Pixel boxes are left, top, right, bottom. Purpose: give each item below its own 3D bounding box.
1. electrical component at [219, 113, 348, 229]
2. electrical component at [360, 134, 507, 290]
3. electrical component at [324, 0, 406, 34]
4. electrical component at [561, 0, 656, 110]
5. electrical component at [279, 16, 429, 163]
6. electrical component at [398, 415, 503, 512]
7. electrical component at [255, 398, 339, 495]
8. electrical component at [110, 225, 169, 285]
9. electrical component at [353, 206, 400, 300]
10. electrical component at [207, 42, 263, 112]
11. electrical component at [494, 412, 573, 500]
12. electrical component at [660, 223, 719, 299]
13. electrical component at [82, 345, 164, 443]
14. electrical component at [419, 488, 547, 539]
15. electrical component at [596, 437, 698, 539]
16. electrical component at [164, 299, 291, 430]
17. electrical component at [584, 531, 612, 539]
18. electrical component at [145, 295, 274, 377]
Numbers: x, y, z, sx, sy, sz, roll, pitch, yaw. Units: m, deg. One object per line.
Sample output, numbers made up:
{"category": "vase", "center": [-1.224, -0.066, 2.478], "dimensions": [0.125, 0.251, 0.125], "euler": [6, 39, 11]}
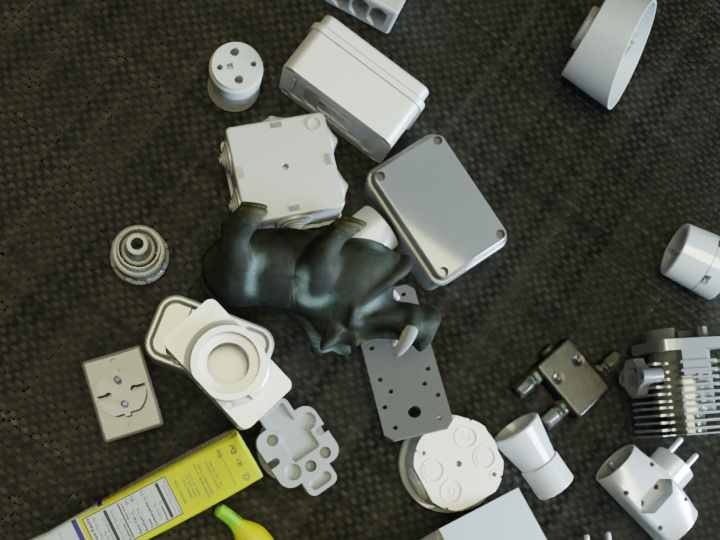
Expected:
{"category": "electrical component", "center": [-0.064, -0.079, 0.893], "dimensions": [0.100, 0.048, 0.099], "euler": [-11, 79, -11]}
{"category": "electrical component", "center": [0.061, -0.048, 0.907], "dimensions": [0.078, 0.057, 0.113], "euler": [-33, 87, -13]}
{"category": "electrical component", "center": [0.016, -0.260, 0.939], "dimensions": [0.066, 0.047, 0.076], "euler": [27, 77, -4]}
{"category": "electrical component", "center": [0.221, -0.197, 0.940], "dimensions": [0.064, 0.099, 0.099], "euler": [30, 77, 3]}
{"category": "electrical component", "center": [-0.005, -0.151, 0.902], "dimensions": [0.113, 0.078, 0.057], "euler": [37, 80, -2]}
{"category": "electrical component", "center": [0.075, 0.158, 0.877], "dimensions": [0.080, 0.051, 0.080], "euler": [2, 80, -9]}
{"category": "electrical component", "center": [-0.052, 0.140, 0.856], "dimensions": [0.058, 0.057, 0.078], "euler": [-34, 87, -13]}
{"category": "electrical component", "center": [-0.177, -0.015, 0.859], "dimensions": [0.048, 0.062, 0.048], "euler": [2, 80, -9]}
{"category": "electrical component", "center": [0.000, 0.000, 0.893], "dimensions": [0.077, 0.043, 0.079], "euler": [-38, 85, -12]}
{"category": "electrical component", "center": [-0.104, -0.161, 0.899], "dimensions": [0.045, 0.055, 0.045], "euler": [2, 80, -9]}
{"category": "electrical component", "center": [0.147, 0.157, 0.895], "dimensions": [0.044, 0.044, 0.065], "euler": [-35, 93, -13]}
{"category": "electrical component", "center": [0.296, -0.009, 0.941], "dimensions": [0.047, 0.055, 0.055], "euler": [26, 78, -1]}
{"category": "electrical component", "center": [-0.184, 0.095, 0.832], "dimensions": [0.047, 0.077, 0.065], "euler": [-17, 84, -12]}
{"category": "electrical component", "center": [0.114, 0.262, 0.841], "dimensions": [0.089, 0.061, 0.150], "euler": [-17, 72, -36]}
{"category": "electrical component", "center": [0.253, 0.177, 0.908], "dimensions": [0.079, 0.043, 0.077], "euler": [-44, 90, -13]}
{"category": "electrical component", "center": [-0.099, 0.071, 0.798], "dimensions": [0.050, 0.055, 0.089], "euler": [-43, 89, -13]}
{"category": "electrical component", "center": [0.200, 0.255, 0.884], "dimensions": [0.066, 0.047, 0.076], "euler": [-4, 81, -10]}
{"category": "electrical component", "center": [-0.120, 0.061, 0.857], "dimensions": [0.095, 0.059, 0.053], "euler": [21, 78, -5]}
